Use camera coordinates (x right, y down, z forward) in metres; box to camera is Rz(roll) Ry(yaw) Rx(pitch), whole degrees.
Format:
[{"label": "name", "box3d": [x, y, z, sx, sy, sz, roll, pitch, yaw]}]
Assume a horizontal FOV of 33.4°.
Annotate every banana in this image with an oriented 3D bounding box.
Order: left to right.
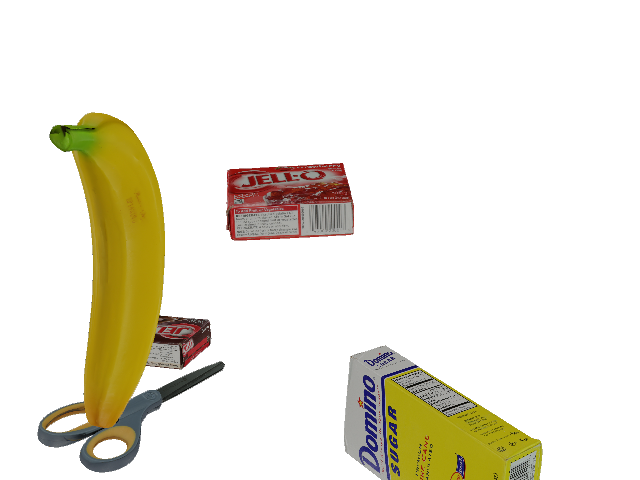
[{"label": "banana", "box3d": [-0.107, 0.009, 0.545, 0.037, 0.198, 0.069, 23, 43, 25]}]

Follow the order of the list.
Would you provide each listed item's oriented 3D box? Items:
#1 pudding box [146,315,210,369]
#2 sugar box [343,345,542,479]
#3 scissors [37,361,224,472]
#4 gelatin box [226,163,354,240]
[{"label": "pudding box", "box3d": [-0.202, 0.122, 1.299, 0.114, 0.039, 0.090, 2, 13, 17]}, {"label": "sugar box", "box3d": [0.087, 0.159, 0.818, 0.048, 0.093, 0.176, -14, 27, -37]}, {"label": "scissors", "box3d": [-0.150, 0.156, 0.954, 0.201, 0.016, 0.096, -11, 34, -34]}, {"label": "gelatin box", "box3d": [-0.023, -0.029, 0.770, 0.089, 0.030, 0.073, -3, 25, -3]}]
